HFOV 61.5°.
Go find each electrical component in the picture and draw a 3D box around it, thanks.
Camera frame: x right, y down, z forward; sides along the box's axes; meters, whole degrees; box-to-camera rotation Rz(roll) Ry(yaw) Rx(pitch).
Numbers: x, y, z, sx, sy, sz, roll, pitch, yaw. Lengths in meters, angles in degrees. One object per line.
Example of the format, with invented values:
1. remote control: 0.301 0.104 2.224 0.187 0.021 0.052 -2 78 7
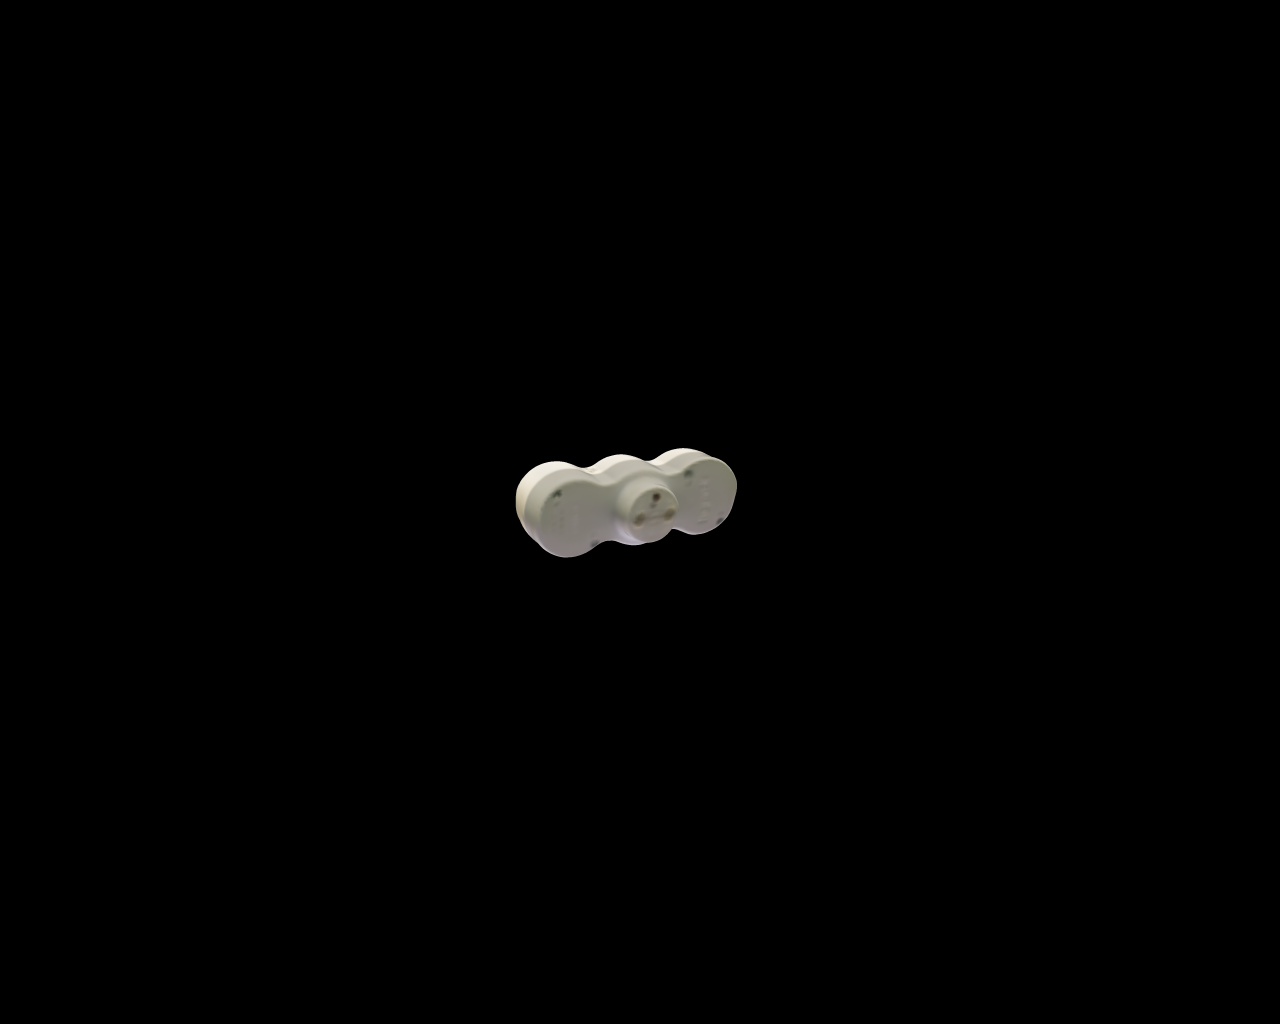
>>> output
1. electrical component: 0.001 -0.003 0.650 0.138 0.052 0.074 -8 20 -24
